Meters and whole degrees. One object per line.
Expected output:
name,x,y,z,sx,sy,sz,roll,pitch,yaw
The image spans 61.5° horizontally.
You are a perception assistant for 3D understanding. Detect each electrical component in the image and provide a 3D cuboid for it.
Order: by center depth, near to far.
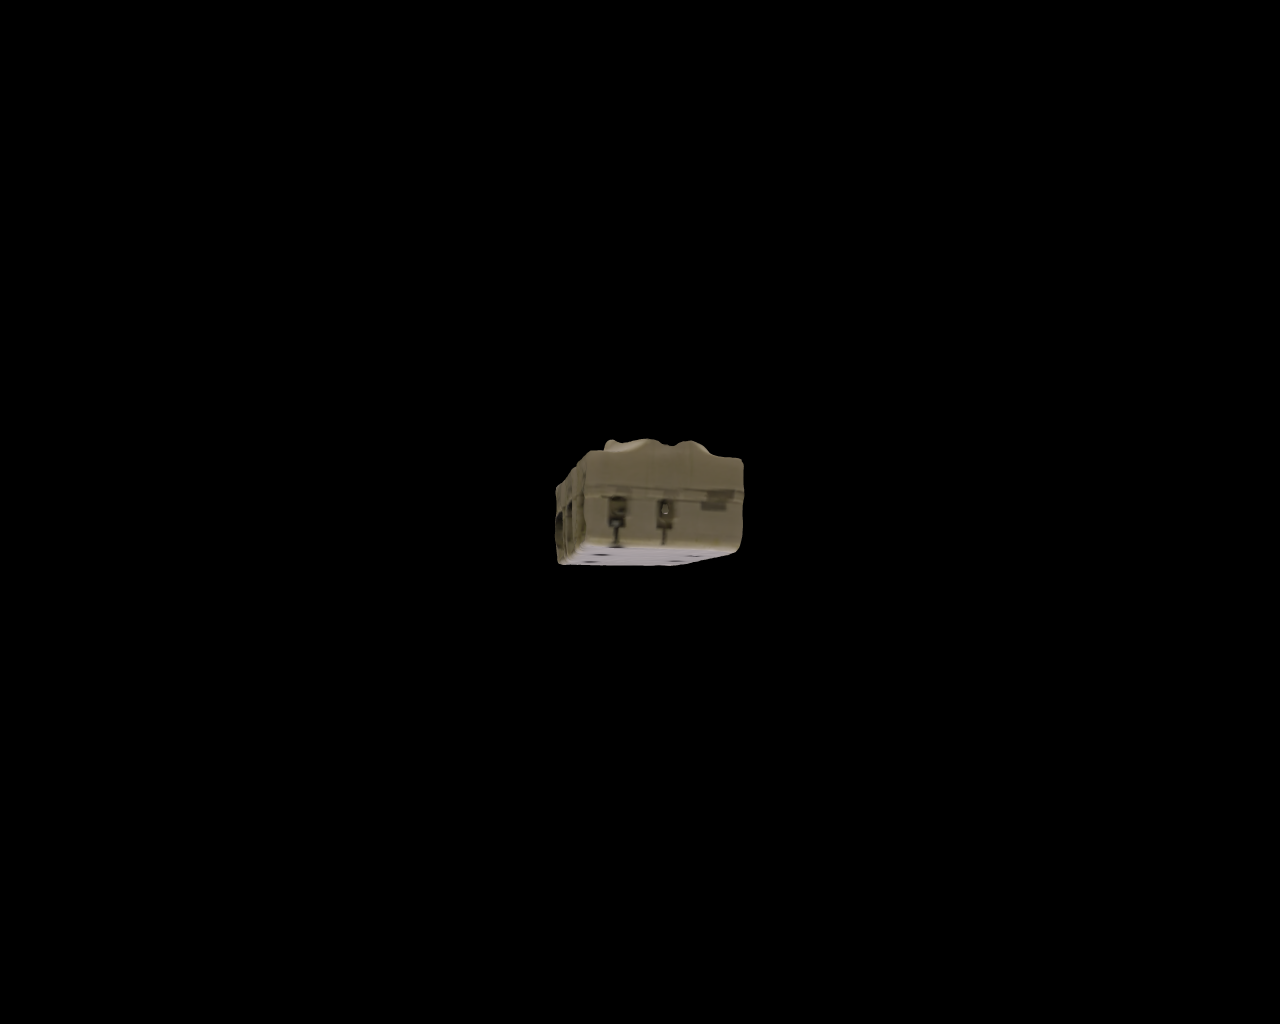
electrical component,0.001,-0.003,0.650,0.089,0.061,0.150,1,-7,-11
